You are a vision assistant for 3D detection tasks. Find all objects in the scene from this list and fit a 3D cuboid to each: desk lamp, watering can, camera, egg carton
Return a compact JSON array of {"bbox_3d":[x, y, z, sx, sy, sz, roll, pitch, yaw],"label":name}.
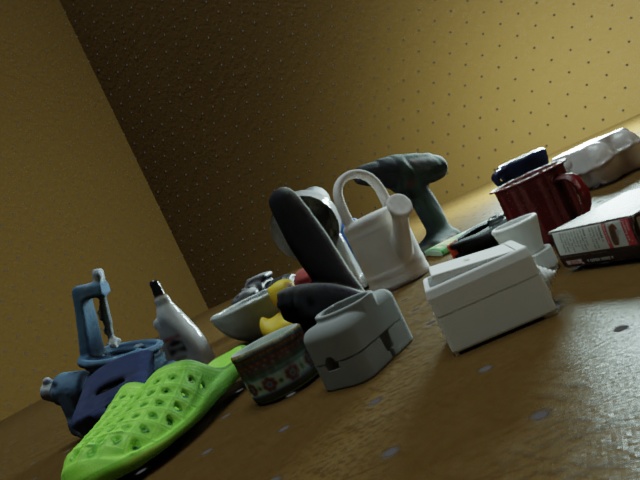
[{"bbox_3d":[0.010,0.004,1.044,0.117,0.213,0.203,-25,1,15],"label":"desk lamp"},{"bbox_3d":[0.091,-0.023,0.893,0.172,0.194,0.101,-25,1,43],"label":"watering can"},{"bbox_3d":[-0.118,0.124,1.344,0.136,0.101,0.143,-25,1,29],"label":"camera"},{"bbox_3d":[0.454,-0.128,0.947,0.107,0.069,0.150,-26,1,-11],"label":"egg carton"}]

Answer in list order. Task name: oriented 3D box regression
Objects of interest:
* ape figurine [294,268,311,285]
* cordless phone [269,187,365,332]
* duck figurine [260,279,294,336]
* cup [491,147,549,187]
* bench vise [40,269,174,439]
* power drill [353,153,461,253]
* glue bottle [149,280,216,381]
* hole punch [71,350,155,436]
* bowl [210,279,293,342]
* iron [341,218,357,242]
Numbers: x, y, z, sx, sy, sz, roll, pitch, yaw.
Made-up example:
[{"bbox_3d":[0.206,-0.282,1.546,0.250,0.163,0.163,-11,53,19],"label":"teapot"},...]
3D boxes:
[{"bbox_3d":[-0.009,0.083,0.784,0.078,0.092,0.076,-26,1,-6],"label":"ape figurine"},{"bbox_3d":[-0.010,0.033,0.635,0.094,0.185,0.147,-26,1,-25],"label":"cordless phone"},{"bbox_3d":[-0.054,0.106,0.907,0.104,0.086,0.077,-26,1,2],"label":"duck figurine"},{"bbox_3d":[0.363,-0.099,1.013,0.118,0.095,0.091,-26,1,-23],"label":"cup"},{"bbox_3d":[-0.332,0.166,0.837,0.207,0.220,0.121,-26,1,-8],"label":"bench vise"},{"bbox_3d":[0.188,-0.080,1.147,0.230,0.208,0.075,-26,1,-37],"label":"power drill"},{"bbox_3d":[-0.233,0.143,0.921,0.078,0.173,0.037,-25,1,22],"label":"glue bottle"},{"bbox_3d":[-0.253,0.201,0.728,0.108,0.091,0.101,-26,1,3],"label":"hole punch"},{"bbox_3d":[-0.110,0.138,1.043,0.167,0.075,0.167,-26,1,1],"label":"bowl"},{"bbox_3d":[0.072,0.012,1.264,0.119,0.141,0.258,-26,1,-6],"label":"iron"}]
